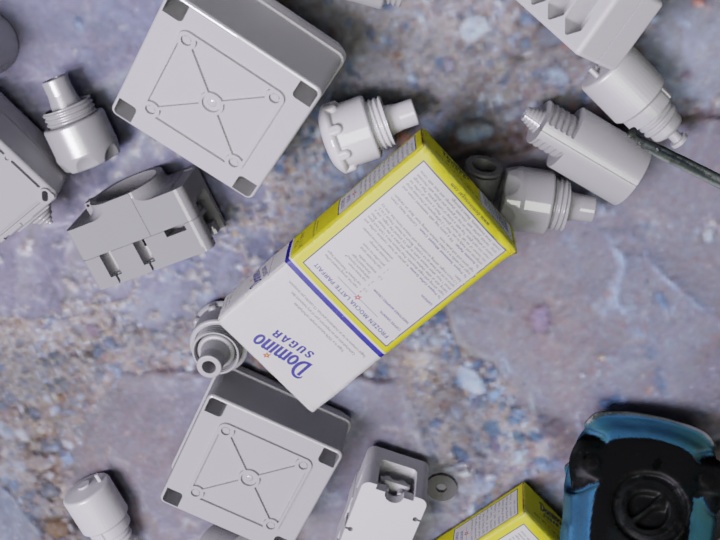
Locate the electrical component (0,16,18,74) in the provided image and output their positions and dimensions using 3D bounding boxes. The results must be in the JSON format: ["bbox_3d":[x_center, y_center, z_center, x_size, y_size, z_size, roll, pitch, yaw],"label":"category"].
[{"bbox_3d":[-0.254,-0.136,0.684,0.043,0.081,0.043,2,115,5],"label":"electrical component"}]

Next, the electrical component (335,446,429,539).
[{"bbox_3d":[0.015,0.185,0.814,0.050,0.055,0.089,18,115,-2],"label":"electrical component"}]

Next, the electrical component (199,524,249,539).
[{"bbox_3d":[-0.091,0.258,0.862,0.074,0.052,0.138,4,129,47],"label":"electrical component"}]

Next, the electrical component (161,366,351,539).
[{"bbox_3d":[-0.078,0.140,0.804,0.109,0.056,0.108,25,115,-5],"label":"electrical component"}]

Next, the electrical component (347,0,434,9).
[{"bbox_3d":[0.018,-0.180,0.655,0.062,0.043,0.043,15,115,-2],"label":"electrical component"}]

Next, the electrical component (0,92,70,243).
[{"bbox_3d":[-0.242,-0.069,0.729,0.062,0.061,0.096,-35,114,19],"label":"electrical component"}]

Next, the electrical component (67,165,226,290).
[{"bbox_3d":[-0.147,-0.033,0.736,0.089,0.050,0.055,-19,111,14],"label":"electrical component"}]

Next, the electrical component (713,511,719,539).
[{"bbox_3d":[0.302,0.269,0.818,0.186,0.060,0.105,38,113,-11],"label":"electrical component"}]

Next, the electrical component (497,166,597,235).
[{"bbox_3d":[0.123,-0.044,0.705,0.062,0.043,0.043,8,115,1],"label":"electrical component"}]

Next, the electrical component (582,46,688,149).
[{"bbox_3d":[0.175,-0.106,0.672,0.078,0.040,0.040,42,112,-12],"label":"electrical component"}]

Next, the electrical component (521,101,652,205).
[{"bbox_3d":[0.140,-0.080,0.687,0.081,0.043,0.043,29,114,-7],"label":"electrical component"}]

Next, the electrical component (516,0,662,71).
[{"bbox_3d":[0.142,-0.158,0.640,0.076,0.083,0.047,11,123,-41],"label":"electrical component"}]

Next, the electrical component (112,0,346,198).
[{"bbox_3d":[-0.083,-0.118,0.671,0.109,0.056,0.108,32,133,-9],"label":"electrical component"}]

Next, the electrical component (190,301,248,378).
[{"bbox_3d":[-0.100,0.054,0.764,0.048,0.062,0.048,2,115,5],"label":"electrical component"}]

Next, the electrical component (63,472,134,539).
[{"bbox_3d":[-0.202,0.197,0.853,0.040,0.040,0.078,-20,111,15],"label":"electrical component"}]

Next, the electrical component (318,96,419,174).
[{"bbox_3d":[0.007,-0.093,0.696,0.062,0.048,0.048,-18,111,7],"label":"electrical component"}]

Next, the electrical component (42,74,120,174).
[{"bbox_3d":[-0.190,-0.098,0.715,0.043,0.043,0.062,-17,110,13],"label":"electrical component"}]
